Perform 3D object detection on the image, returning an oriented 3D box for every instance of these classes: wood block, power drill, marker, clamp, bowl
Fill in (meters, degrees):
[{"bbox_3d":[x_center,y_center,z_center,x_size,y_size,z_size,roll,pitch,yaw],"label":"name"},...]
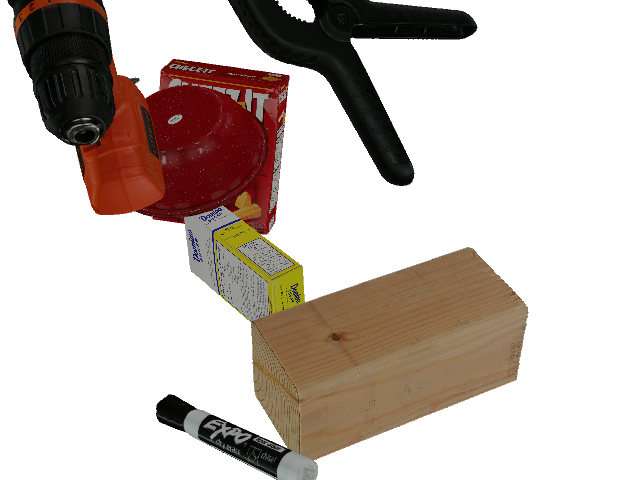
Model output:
[{"bbox_3d":[0.056,0.091,0.876,0.205,0.090,0.091,-17,42,-20],"label":"wood block"},{"bbox_3d":[-0.144,-0.096,0.669,0.057,0.184,0.187,-13,-31,-5],"label":"power drill"},{"bbox_3d":[-0.053,0.117,0.627,0.121,0.020,0.020,17,10,37],"label":"marker"},{"bbox_3d":[0.010,-0.143,0.773,0.209,0.164,0.036,26,-28,-16],"label":"clamp"},{"bbox_3d":[-0.132,-0.097,1.014,0.162,0.162,0.055,0,-41,12],"label":"bowl"}]

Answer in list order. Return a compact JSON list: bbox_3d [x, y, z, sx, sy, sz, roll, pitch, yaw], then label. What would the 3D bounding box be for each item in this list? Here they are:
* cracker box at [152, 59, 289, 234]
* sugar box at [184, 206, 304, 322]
[{"bbox_3d":[-0.136,-0.123,1.438,0.164,0.214,0.072,9,23,5],"label":"cracker box"},{"bbox_3d":[-0.084,0.031,1.165,0.048,0.093,0.176,-23,41,-27],"label":"sugar box"}]
